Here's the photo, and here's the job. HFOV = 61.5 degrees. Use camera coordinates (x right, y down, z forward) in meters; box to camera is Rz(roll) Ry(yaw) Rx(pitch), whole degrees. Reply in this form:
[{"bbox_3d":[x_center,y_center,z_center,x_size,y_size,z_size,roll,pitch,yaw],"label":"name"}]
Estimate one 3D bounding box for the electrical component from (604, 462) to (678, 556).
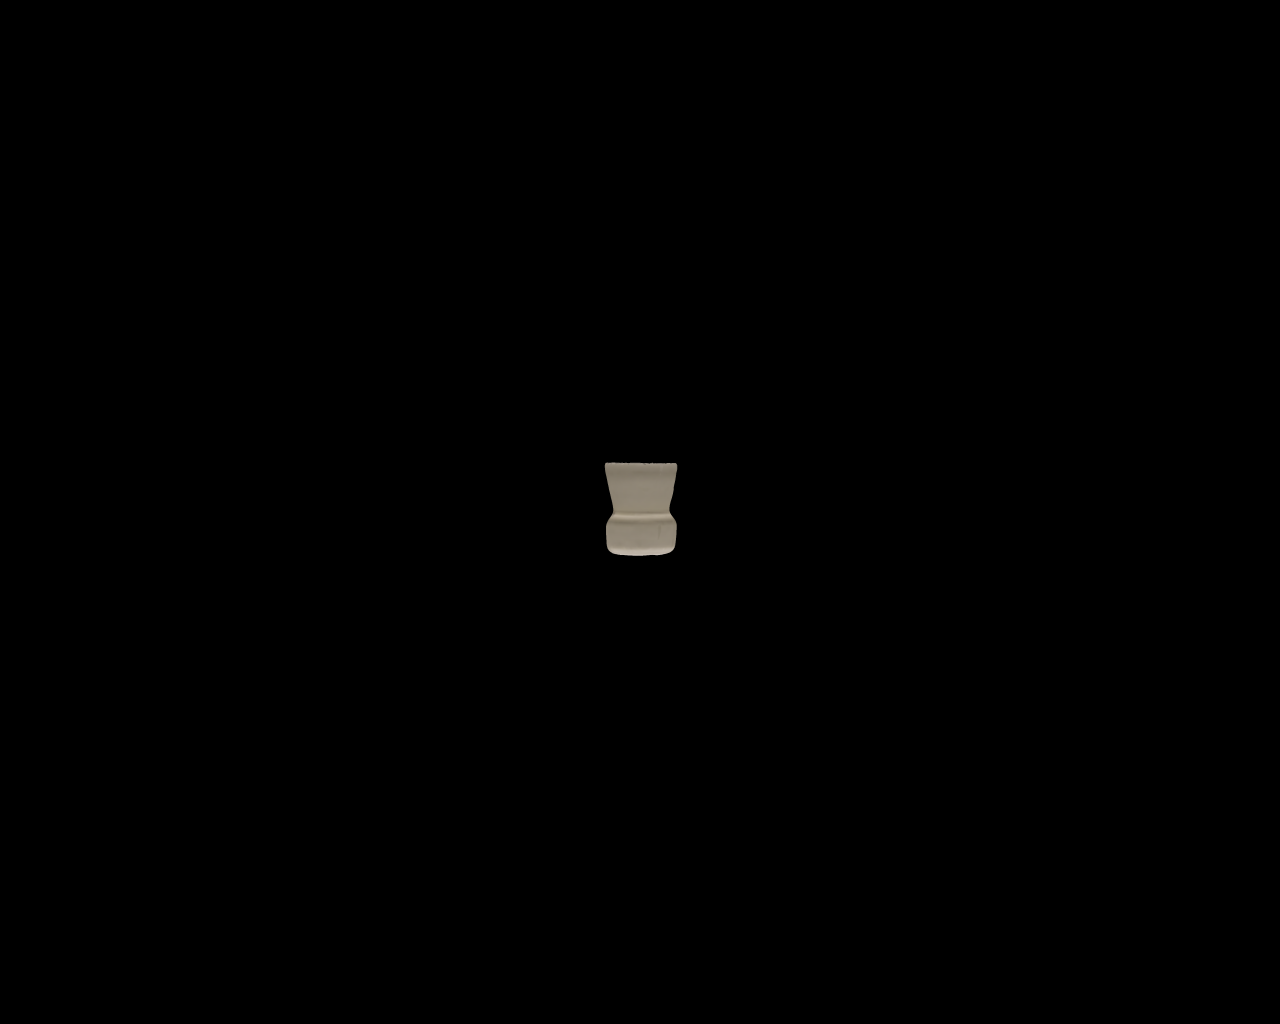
[{"bbox_3d":[0.001,-0.003,0.650,0.045,0.055,0.045,0,2,0],"label":"electrical component"}]
